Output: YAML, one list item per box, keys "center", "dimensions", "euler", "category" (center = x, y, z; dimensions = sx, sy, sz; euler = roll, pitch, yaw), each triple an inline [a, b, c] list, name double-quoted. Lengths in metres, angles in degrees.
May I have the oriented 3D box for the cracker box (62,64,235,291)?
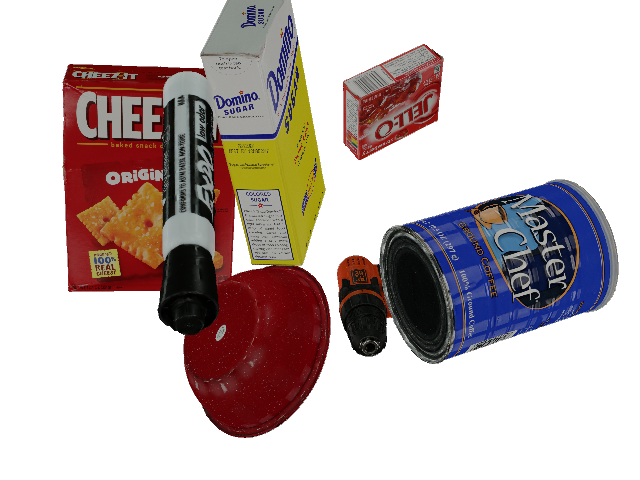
- center: [-0.164, -0.057, 1.036]
  dimensions: [0.164, 0.214, 0.072]
  euler: [1, 23, -8]
  category: "cracker box"

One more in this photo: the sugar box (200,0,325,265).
- center: [-0.035, -0.077, 0.740]
  dimensions: [0.048, 0.176, 0.093]
  euler: [2, 42, 12]
  category: "sugar box"

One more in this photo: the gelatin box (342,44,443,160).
- center: [0.062, -0.119, 0.918]
  dimensions: [0.089, 0.030, 0.073]
  euler: [-27, -35, -20]
  category: "gelatin box"

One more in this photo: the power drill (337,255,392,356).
- center: [0.113, 0.068, 1.200]
  dimensions: [0.187, 0.057, 0.184]
  euler: [-3, 28, -3]
  category: "power drill"

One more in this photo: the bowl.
- center: [-0.069, 0.087, 0.932]
  dimensions: [0.162, 0.162, 0.055]
  euler: [0, -21, 45]
  category: "bowl"

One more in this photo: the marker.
- center: [-0.045, -0.016, 0.365]
  dimensions: [0.020, 0.020, 0.121]
  euler: [0, 44, -7]
  category: "marker"

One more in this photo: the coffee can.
- center: [0.128, 0.021, 0.778]
  dimensions: [0.140, 0.103, 0.103]
  euler: [-16, 6, -20]
  category: "coffee can"
